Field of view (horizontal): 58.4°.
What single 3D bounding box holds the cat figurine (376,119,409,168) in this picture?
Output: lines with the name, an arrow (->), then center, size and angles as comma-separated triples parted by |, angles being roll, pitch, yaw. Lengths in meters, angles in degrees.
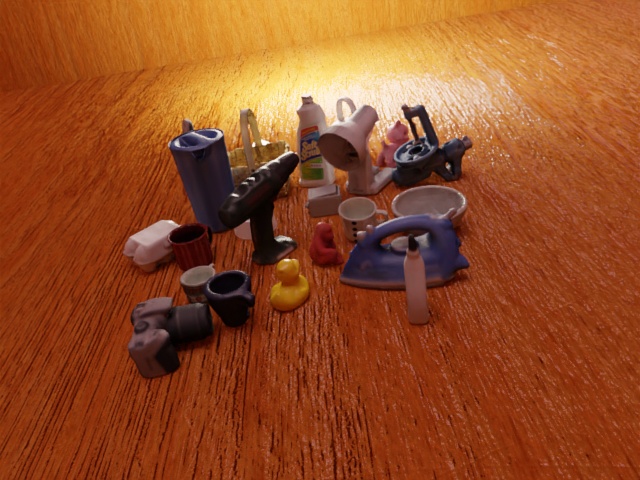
cat figurine -> 0.209, -0.281, 1.617 | 0.067, 0.118, 0.128 | 16, 40, 36

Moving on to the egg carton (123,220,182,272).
egg carton -> -0.382, 0.012, 1.357 | 0.107, 0.069, 0.151 | 20, 42, 40

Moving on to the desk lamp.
desk lamp -> 0.098, -0.224, 1.465 | 0.117, 0.214, 0.204 | 14, 39, 33

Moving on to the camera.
camera -> -0.272, 0.162, 1.054 | 0.137, 0.101, 0.143 | -11, 31, -1

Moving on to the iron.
iron -> 0.158, 0.013, 1.134 | 0.258, 0.142, 0.118 | -8, 31, 4

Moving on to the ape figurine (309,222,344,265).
ape figurine -> 0.011, 0.004, 1.237 | 0.076, 0.092, 0.078 | 0, 33, 16

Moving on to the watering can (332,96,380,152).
watering can -> 0.090, -0.321, 1.642 | 0.100, 0.194, 0.173 | 16, 40, 36

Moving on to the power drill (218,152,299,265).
power drill -> -0.116, -0.062, 1.268 | 0.075, 0.209, 0.230 | 18, 41, 38

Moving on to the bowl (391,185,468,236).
bowl -> 0.244, -0.053, 1.281 | 0.167, 0.075, 0.167 | -7, 31, 5

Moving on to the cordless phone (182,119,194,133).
cordless phone -> -0.360, -0.251, 1.664 | 0.094, 0.185, 0.147 | -26, 35, -24

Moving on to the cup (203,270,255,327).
cup -> -0.158, 0.122, 1.092 | 0.117, 0.095, 0.092 | 18, 41, 37

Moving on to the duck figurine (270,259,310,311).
duck figurine -> -0.065, 0.082, 1.139 | 0.077, 0.086, 0.105 | 6, 35, 24

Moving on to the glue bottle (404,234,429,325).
glue bottle -> 0.168, 0.063, 1.019 | 0.037, 0.173, 0.078 | -6, 32, 7

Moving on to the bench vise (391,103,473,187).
bench vise -> 0.275, -0.255, 1.459 | 0.208, 0.220, 0.121 | -21, 33, -17

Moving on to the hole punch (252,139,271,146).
hole punch -> -0.147, -0.250, 1.694 | 0.101, 0.091, 0.108 | -4, 32, 9
